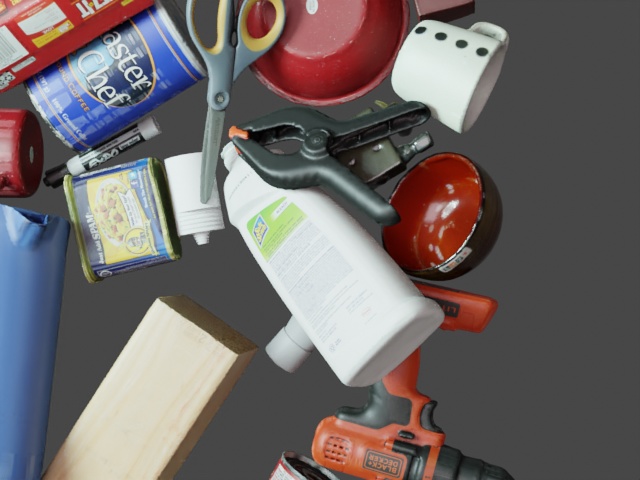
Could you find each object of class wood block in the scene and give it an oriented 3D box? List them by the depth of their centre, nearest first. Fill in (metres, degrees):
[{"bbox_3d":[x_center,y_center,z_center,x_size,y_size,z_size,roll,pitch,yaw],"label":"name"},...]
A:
[{"bbox_3d":[-0.154,0.159,0.955,0.090,0.090,0.206,34,95,7],"label":"wood block"}]

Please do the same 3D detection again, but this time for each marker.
[{"bbox_3d":[-0.205,-0.081,0.998,0.121,0.020,0.020,-27,86,7],"label":"marker"}]

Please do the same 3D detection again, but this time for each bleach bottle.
[{"bbox_3d":[-0.006,0.001,0.920,0.103,0.068,0.251,-46,62,18],"label":"bleach bottle"}]

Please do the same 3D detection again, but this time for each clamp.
[{"bbox_3d":[0.004,-0.066,0.899,0.172,0.039,0.120,0,54,15],"label":"clamp"}]

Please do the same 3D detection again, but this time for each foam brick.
[{"bbox_3d":[0.104,-0.234,0.940,0.051,0.053,0.078,-13,89,7],"label":"foam brick"}]

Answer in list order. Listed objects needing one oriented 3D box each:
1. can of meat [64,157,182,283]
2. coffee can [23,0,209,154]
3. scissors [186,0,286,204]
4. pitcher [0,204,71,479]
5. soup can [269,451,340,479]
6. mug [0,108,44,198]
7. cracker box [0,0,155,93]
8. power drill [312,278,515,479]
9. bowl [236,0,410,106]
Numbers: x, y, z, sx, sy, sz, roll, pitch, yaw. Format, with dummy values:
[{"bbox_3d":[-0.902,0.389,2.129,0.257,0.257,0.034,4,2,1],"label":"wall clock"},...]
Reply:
[{"bbox_3d":[-0.178,-0.019,0.976,0.084,0.057,0.102,-14,88,5],"label":"can of meat"},{"bbox_3d":[-0.181,-0.156,0.953,0.140,0.102,0.103,-30,86,6],"label":"coffee can"},{"bbox_3d":[-0.070,-0.134,0.926,0.096,0.016,0.202,-13,115,-18],"label":"scissors"},{"bbox_3d":[-0.297,0.096,0.933,0.145,0.149,0.243,0,75,1],"label":"pitcher"},{"bbox_3d":[-0.029,0.250,0.950,0.068,0.068,0.102,31,94,6],"label":"soup can"},{"bbox_3d":[-0.304,-0.073,0.968,0.081,0.117,0.093,1,126,2],"label":"mug"},{"bbox_3d":[-0.251,-0.247,0.931,0.164,0.072,0.214,-29,52,6],"label":"cracker box"},{"bbox_3d":[0.099,0.135,0.938,0.184,0.057,0.188,14,92,8],"label":"power drill"},{"bbox_3d":[-0.001,-0.203,0.954,0.162,0.055,0.162,0,89,8],"label":"bowl"}]
